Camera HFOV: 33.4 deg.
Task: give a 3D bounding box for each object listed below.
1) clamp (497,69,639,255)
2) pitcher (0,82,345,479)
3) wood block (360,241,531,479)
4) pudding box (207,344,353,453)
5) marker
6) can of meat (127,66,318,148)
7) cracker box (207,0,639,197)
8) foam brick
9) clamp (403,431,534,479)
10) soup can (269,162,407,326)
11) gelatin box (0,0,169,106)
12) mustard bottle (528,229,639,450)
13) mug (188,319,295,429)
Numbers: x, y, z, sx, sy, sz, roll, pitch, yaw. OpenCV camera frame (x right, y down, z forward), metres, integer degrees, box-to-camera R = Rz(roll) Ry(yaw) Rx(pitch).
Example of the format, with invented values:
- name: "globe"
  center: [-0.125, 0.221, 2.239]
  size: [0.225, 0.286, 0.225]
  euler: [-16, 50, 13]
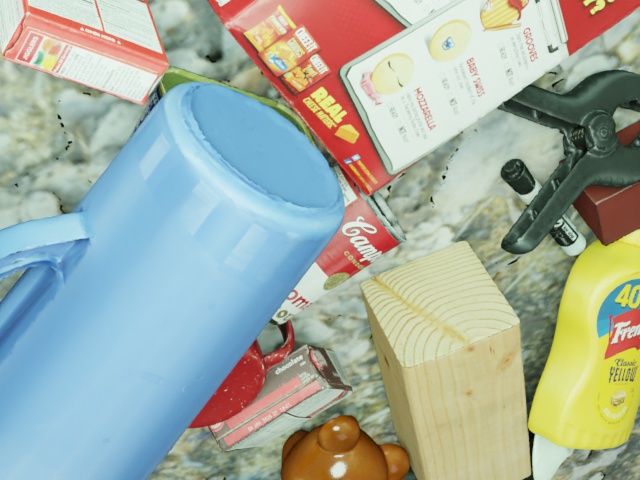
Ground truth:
- name: "clamp"
  center: [0.170, -0.076, 0.707]
  size: [0.171, 0.039, 0.120]
  euler: [-27, 103, -22]
- name: "pitcher"
  center: [-0.105, 0.035, 0.562]
  size: [0.145, 0.149, 0.243]
  euler: [41, 116, 2]
- name: "wood block"
  center: [0.101, 0.113, 0.832]
  size: [0.090, 0.091, 0.206]
  euler: [-21, 137, -6]
- name: "pudding box"
  center: [-0.028, 0.116, 0.777]
  size: [0.090, 0.039, 0.113]
  euler: [-31, 165, 5]
- name: "marker"
  center: [0.164, -0.024, 0.784]
  size: [0.020, 0.020, 0.121]
  euler: [-38, 135, 12]
- name: "can of meat"
  center: [-0.066, -0.043, 0.630]
  size: [0.101, 0.057, 0.084]
  euler: [14, 125, -34]
- name: "cracker box"
  center: [0.065, -0.145, 0.586]
  size: [0.214, 0.072, 0.164]
  euler: [-36, 137, 8]
- name: "foam brick"
  center: [0.222, -0.043, 0.768]
  size: [0.078, 0.053, 0.051]
  euler: [-27, 137, 1]
- name: "clamp"
  center: [0.136, 0.212, 0.980]
  size: [0.210, 0.036, 0.164]
  euler: [-30, 137, 9]
- name: "soup can"
  center: [-0.005, 0.001, 0.692]
  size: [0.102, 0.068, 0.068]
  euler: [-35, 136, 9]
- name: "gelatin box"
  center: [-0.119, -0.111, 0.517]
  size: [0.073, 0.089, 0.030]
  euler: [16, 126, -36]
- name: "mustard bottle"
  center: [0.220, 0.061, 0.813]
  size: [0.096, 0.058, 0.192]
  euler: [5, 102, -37]
- name: "mug"
  center: [-0.073, 0.069, 0.713]
  size: [0.117, 0.081, 0.093]
  euler: [-6, 132, -21]
